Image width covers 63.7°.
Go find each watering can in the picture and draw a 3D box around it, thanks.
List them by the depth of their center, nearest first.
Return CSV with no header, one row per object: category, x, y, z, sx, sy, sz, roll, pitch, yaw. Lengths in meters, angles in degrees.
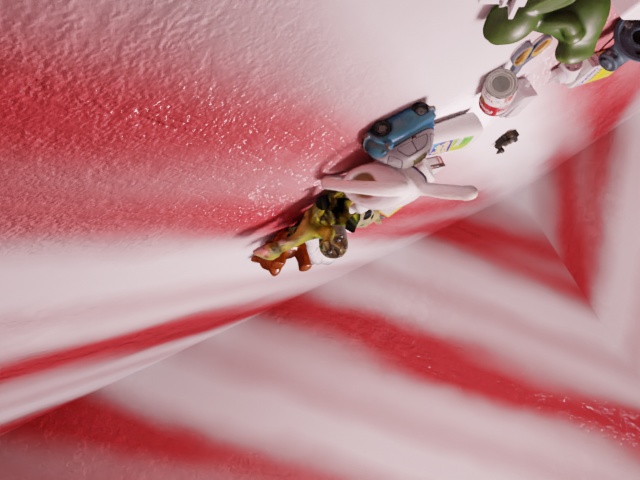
watering can,0.176,-0.115,1.111,0.348,0.103,0.226,8,-168,26

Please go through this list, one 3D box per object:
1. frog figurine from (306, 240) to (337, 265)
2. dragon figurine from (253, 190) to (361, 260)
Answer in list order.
frog figurine,0.004,0.003,1.523,0.139,0.123,0.156,-58,169,-22
dragon figurine,0.004,-0.066,1.308,0.416,0.121,0.241,-36,-167,-33
